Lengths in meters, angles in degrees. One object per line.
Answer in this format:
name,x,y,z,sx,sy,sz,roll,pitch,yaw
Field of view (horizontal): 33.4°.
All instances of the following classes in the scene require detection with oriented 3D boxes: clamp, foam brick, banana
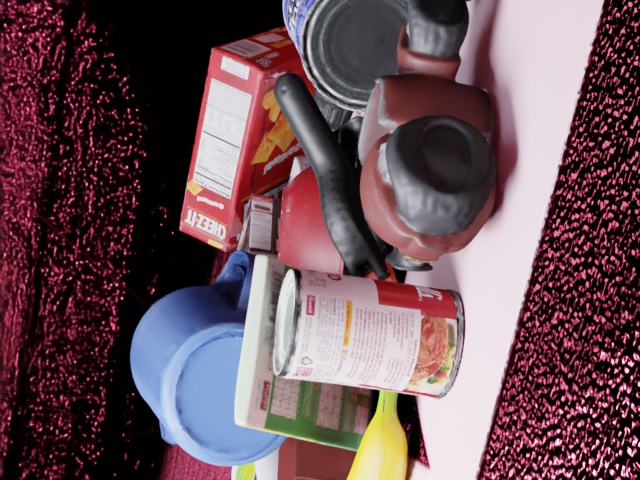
clamp,0.015,-0.044,0.791,0.039,0.120,0.171,-32,55,27
foam brick,-0.002,0.177,0.835,0.078,0.053,0.051,116,161,-56
banana,0.028,0.177,0.732,0.198,0.037,0.069,111,177,-46

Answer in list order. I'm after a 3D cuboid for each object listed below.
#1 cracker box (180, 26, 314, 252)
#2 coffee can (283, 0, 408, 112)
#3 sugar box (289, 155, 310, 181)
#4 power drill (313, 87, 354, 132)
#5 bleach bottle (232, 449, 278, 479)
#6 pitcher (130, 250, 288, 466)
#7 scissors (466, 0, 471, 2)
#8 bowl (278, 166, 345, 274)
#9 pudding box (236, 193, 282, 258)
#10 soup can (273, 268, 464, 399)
cracker box,-0.062,-0.113,1.148,0.163,0.072,0.214,-33,-37,-53
coffee can,0.028,-0.167,0.820,0.140,0.102,0.103,-106,27,-65
sugar box,-0.022,0.009,1.099,0.093,0.048,0.176,-109,28,-68
power drill,0.025,-0.219,1.009,0.187,0.057,0.185,-100,25,-52
bleach bottle,-0.029,0.256,0.898,0.251,0.068,0.103,-108,31,-62
pitcher,-0.084,0.101,0.894,0.243,0.145,0.149,-176,64,-78
scissors,0.065,-0.204,0.751,0.202,0.016,0.096,-1,89,63
bowl,-0.006,0.001,0.911,0.162,0.055,0.162,14,-101,-90
pudding box,-0.067,0.024,1.086,0.090,0.039,0.114,-92,18,-48
soup can,0.027,0.057,0.645,0.068,0.102,0.068,-172,90,-80
